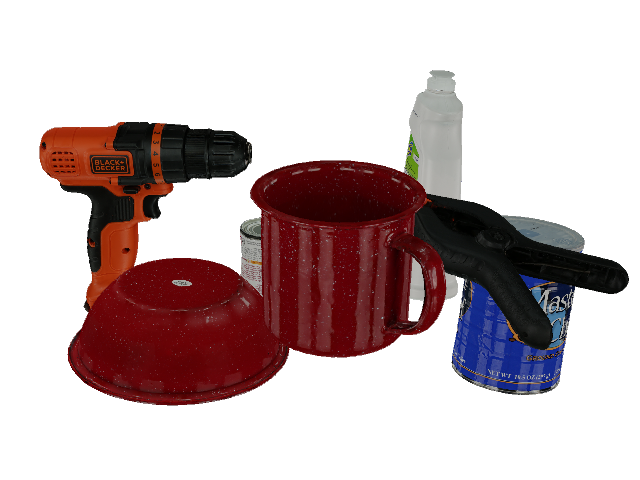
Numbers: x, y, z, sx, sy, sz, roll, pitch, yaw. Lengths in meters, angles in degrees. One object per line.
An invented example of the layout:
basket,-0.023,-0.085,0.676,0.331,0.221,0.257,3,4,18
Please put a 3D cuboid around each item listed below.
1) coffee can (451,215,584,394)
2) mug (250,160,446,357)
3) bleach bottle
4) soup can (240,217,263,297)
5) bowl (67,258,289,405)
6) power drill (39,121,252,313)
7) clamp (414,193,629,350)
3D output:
coffee can,0.182,0.058,0.991,0.103,0.140,0.103,5,17,-2
mug,0.018,0.013,0.573,0.117,0.081,0.093,20,31,36
bleach bottle,0.127,-0.065,1.211,0.068,0.251,0.102,-2,24,-13
soup can,-0.063,0.031,1.262,0.068,0.102,0.068,2,22,-1
bowl,-0.102,0.055,0.775,0.162,0.055,0.162,2,22,-1
power drill,-0.149,-0.017,0.956,0.184,0.188,0.057,2,27,6
clamp,0.138,0.011,0.785,0.120,0.039,0.172,-14,42,-40
